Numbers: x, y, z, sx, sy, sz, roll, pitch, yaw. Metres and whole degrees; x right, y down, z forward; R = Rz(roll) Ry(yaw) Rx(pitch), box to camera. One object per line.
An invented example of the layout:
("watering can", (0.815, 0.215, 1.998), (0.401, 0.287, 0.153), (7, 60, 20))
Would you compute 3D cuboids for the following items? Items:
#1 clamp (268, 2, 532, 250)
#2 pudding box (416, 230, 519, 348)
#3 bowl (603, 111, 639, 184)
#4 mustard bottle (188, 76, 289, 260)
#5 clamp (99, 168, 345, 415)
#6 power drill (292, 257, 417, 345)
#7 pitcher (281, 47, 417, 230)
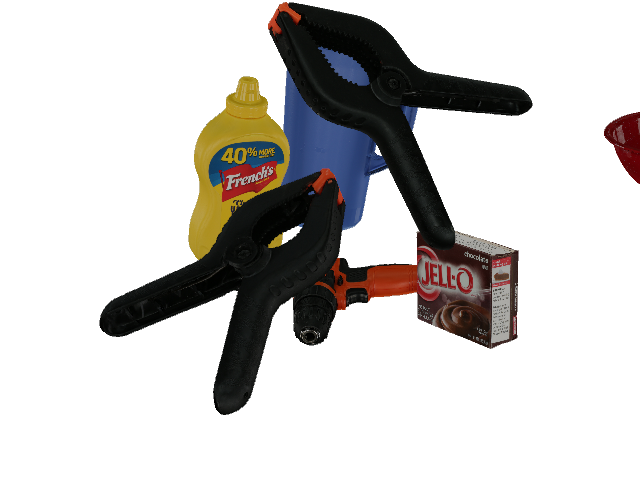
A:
("clamp", (0.048, -0.098, 0.788), (0.210, 0.164, 0.036), (30, -32, -8))
("pudding box", (0.137, 0.042, 1.008), (0.039, 0.090, 0.114), (-13, 18, -33))
("bowl", (0.342, -0.076, 0.972), (0.162, 0.055, 0.162), (-5, 22, 2))
("mustard bottle", (-0.079, -0.072, 1.073), (0.096, 0.192, 0.058), (-5, 30, -21))
("clamp", (-0.039, 0.027, 0.644), (0.120, 0.171, 0.039), (40, -17, 34))
("power drill", (0.062, 0.064, 1.241), (0.187, 0.057, 0.184), (1, 28, 4))
("pitcher", (0.023, -0.136, 1.326), (0.144, 0.243, 0.149), (-3, 25, -22))
